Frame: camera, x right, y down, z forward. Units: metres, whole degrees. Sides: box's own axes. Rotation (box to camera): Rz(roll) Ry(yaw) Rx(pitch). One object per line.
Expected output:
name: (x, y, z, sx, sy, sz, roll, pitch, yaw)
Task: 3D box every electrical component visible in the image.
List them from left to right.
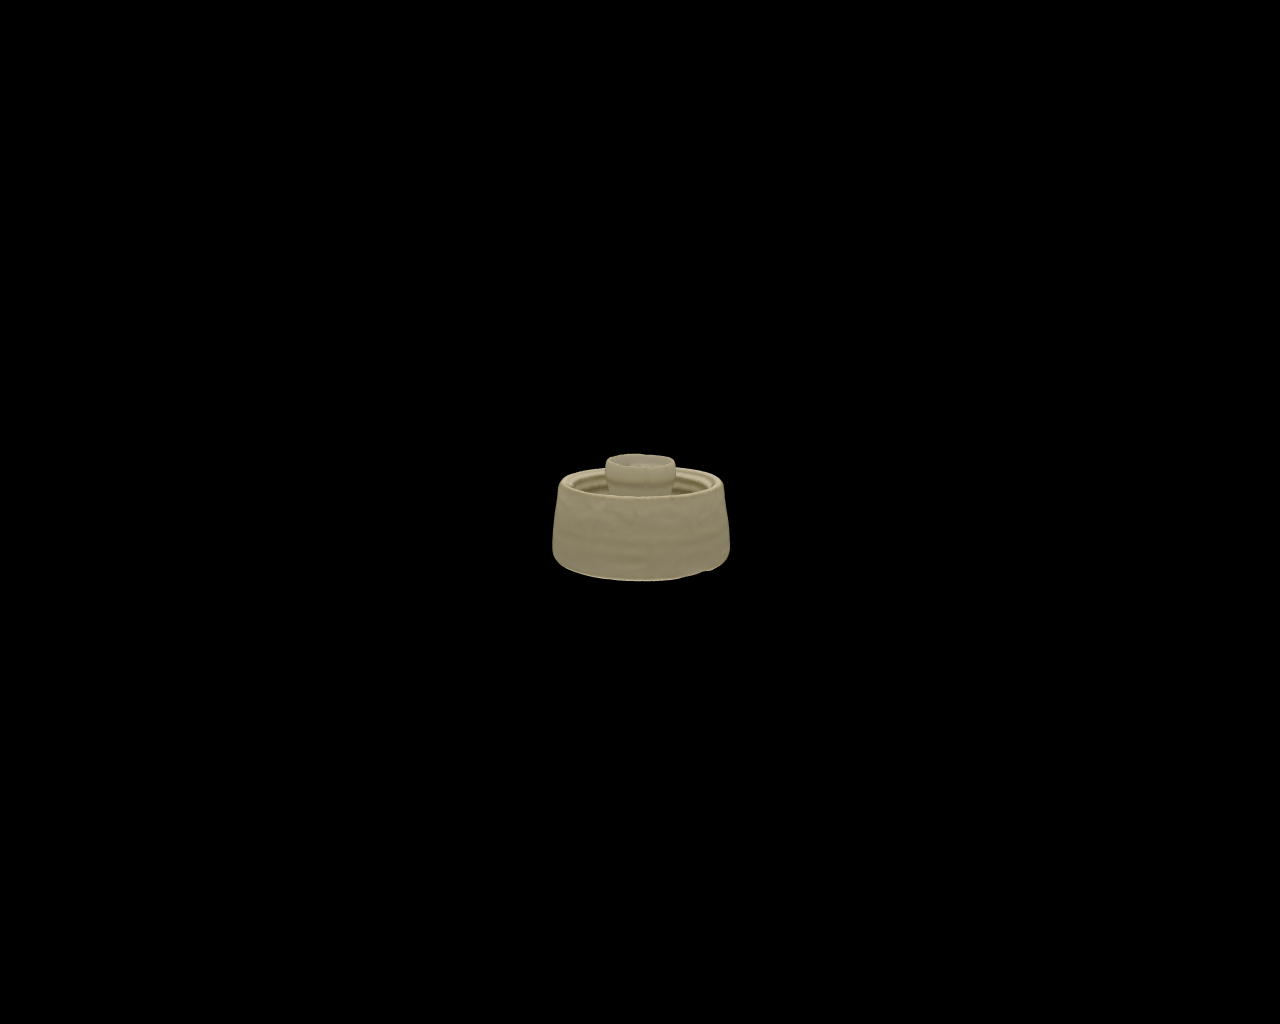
electrical component: (0.001, -0.003, 0.650, 0.108, 0.060, 0.108, 0, 14, 0)
